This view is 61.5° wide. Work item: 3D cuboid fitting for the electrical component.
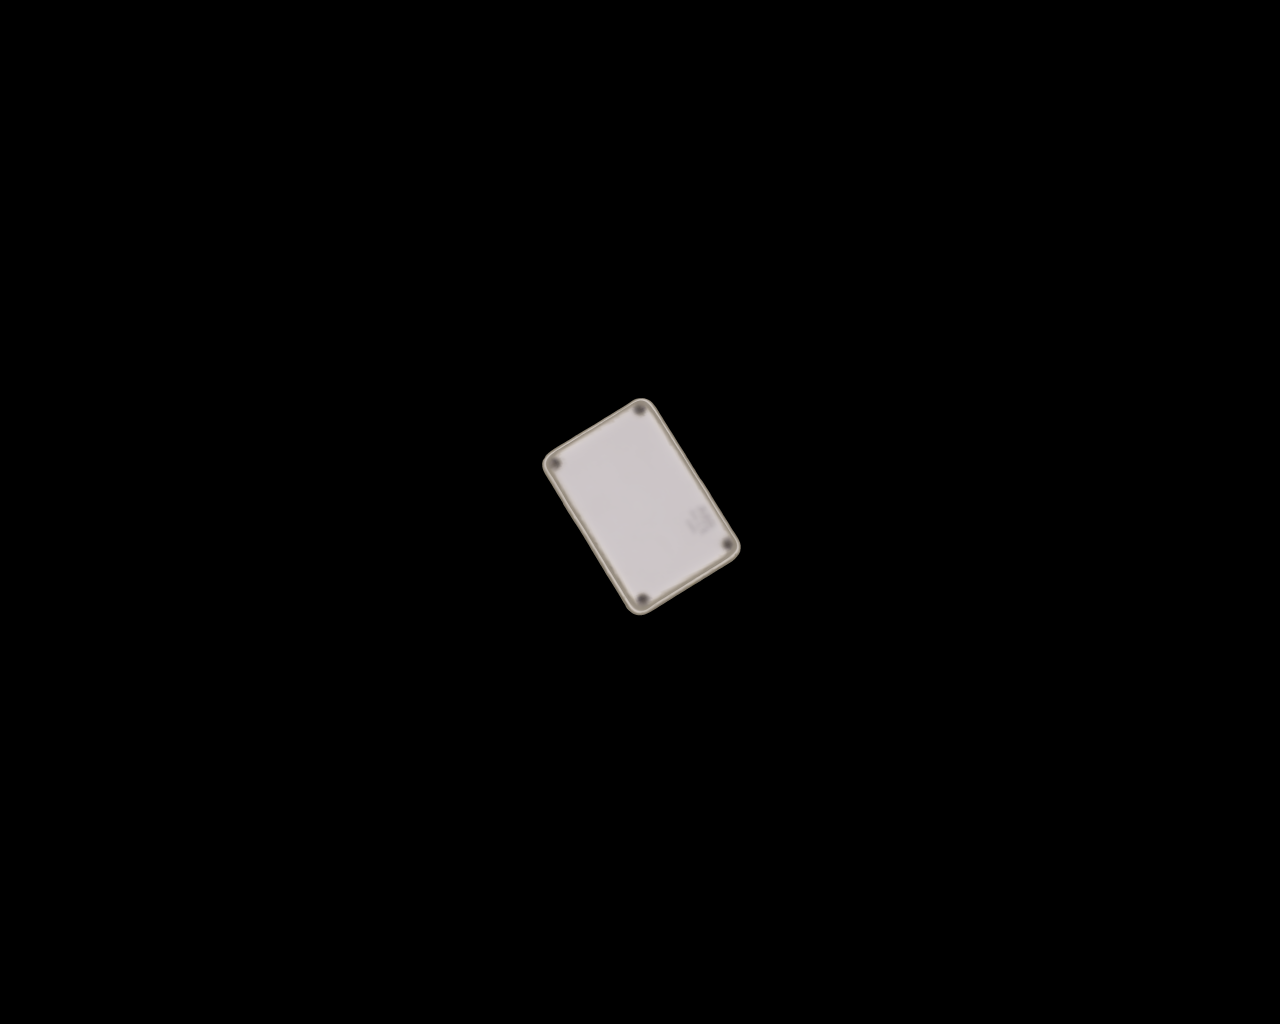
[{"bbox_3d":[0.001,-0.003,0.650,0.078,0.113,0.057,-32,-4,-2],"label":"electrical component"}]
